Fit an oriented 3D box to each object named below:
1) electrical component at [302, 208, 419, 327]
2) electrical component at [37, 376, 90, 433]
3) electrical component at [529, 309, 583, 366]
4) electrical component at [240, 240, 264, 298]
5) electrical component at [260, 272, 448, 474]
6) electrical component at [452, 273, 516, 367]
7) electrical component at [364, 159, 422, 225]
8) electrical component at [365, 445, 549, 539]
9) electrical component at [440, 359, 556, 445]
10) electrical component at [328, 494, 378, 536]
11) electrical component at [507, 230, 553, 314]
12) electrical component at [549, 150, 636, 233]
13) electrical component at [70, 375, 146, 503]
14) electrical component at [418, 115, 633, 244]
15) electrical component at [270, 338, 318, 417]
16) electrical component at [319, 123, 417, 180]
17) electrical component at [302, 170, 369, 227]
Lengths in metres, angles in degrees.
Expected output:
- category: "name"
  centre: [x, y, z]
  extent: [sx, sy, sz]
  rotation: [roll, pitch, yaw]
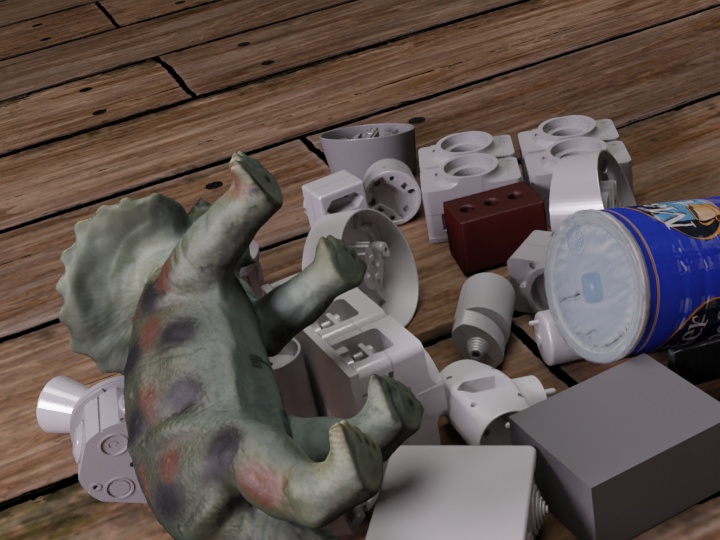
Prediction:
- category: "electrical component"
  centre: [0.000, 0.000, 0.866]
  extent: [0.064, 0.099, 0.099]
  rotation: [-1, 30, 31]
- category: "electrical component"
  centre: [-0.202, 0.106, 0.803]
  extent: [0.065, 0.044, 0.044]
  rotation: [9, 34, 24]
- category: "electrical component"
  centre: [0.163, 0.044, 0.781]
  extent: [0.078, 0.040, 0.040]
  rotation: [-12, 28, -6]
- category: "electrical component"
  centre: [-0.124, 0.006, 0.943]
  extent: [0.080, 0.051, 0.080]
  rotation: [-9, 29, 5]
- category: "electrical component"
  centre: [-0.005, 0.065, 0.751]
  extent: [0.062, 0.089, 0.150]
  rotation: [-22, 30, -19]
- category: "electrical component"
  centre: [0.092, 0.041, 0.809]
  extent: [0.043, 0.043, 0.081]
  rotation: [-3, 30, 16]
- category: "electrical component"
  centre: [0.029, -0.077, 1.035]
  extent: [0.055, 0.055, 0.047]
  rotation: [-11, 24, 1]
- category: "electrical component"
  centre: [0.057, 0.148, 0.623]
  extent: [0.100, 0.048, 0.099]
  rotation: [-3, 30, 16]
- category: "electrical component"
  centre: [0.099, 0.092, 0.715]
  extent: [0.079, 0.043, 0.077]
  rotation: [-9, 23, -16]
- category: "electrical component"
  centre: [-0.026, 0.138, 0.663]
  extent: [0.055, 0.048, 0.066]
  rotation: [-15, 16, 30]
- category: "electrical component"
  centre: [0.165, 0.008, 0.835]
  extent: [0.089, 0.050, 0.056]
  rotation: [8, 34, 32]
- category: "electrical component"
  centre: [0.196, -0.049, 0.882]
  extent: [0.064, 0.099, 0.099]
  rotation: [-1, 29, 30]
- category: "electrical component"
  centre: [-0.155, 0.115, 0.729]
  extent: [0.080, 0.080, 0.051]
  rotation: [-15, 34, -6]
- category: "electrical component"
  centre: [0.151, -0.089, 1.004]
  extent: [0.186, 0.060, 0.105]
  rotation: [-8, 29, 6]
- category: "electrical component"
  centre: [-0.062, 0.082, 0.755]
  extent: [0.044, 0.077, 0.079]
  rotation: [-22, 30, -17]
- category: "electrical component"
  centre: [0.010, -0.126, 1.119]
  extent: [0.099, 0.064, 0.099]
  rotation: [-9, 29, 5]
- category: "electrical component"
  centre: [-0.028, -0.058, 1.008]
  extent: [0.047, 0.065, 0.077]
  rotation: [-23, 31, -20]
